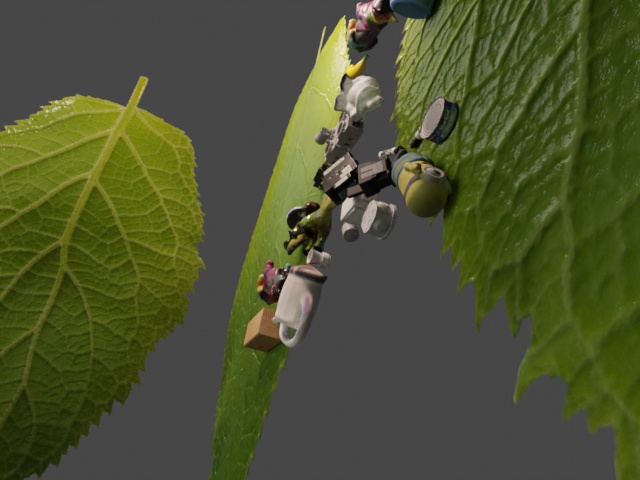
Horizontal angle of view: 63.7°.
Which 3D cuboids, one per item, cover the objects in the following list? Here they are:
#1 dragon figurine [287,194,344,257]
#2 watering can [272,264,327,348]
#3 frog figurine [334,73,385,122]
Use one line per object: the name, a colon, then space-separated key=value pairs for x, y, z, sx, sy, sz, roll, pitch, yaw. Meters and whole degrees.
dragon figurine: x=0.005 y=-0.078 z=1.559 sx=0.246 sy=0.121 sz=0.407 roll=-58 pitch=12 yaw=-18
watering can: x=-0.072 y=0.174 z=1.445 sx=0.347 sy=0.103 sz=0.225 roll=-176 pitch=104 yaw=-74
frog figurine: x=0.131 y=-0.405 z=1.481 sx=0.160 sy=0.120 sz=0.139 roll=21 pitch=73 yaw=38
